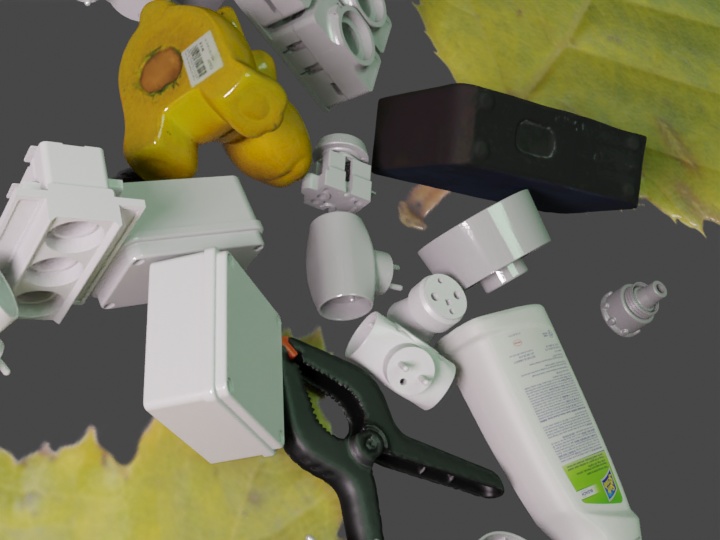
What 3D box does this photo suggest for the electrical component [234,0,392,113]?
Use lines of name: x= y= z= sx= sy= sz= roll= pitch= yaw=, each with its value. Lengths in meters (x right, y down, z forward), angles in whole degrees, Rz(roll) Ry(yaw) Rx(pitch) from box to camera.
electrical component: x=-0.048 y=-0.245 z=0.932 sx=0.186 sy=0.060 sz=0.105 roll=48 pitch=40 yaw=-34

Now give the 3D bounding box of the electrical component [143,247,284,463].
electrical component: x=-0.095 y=0.059 z=0.713 sx=0.108 sy=0.056 sz=0.108 roll=59 pitch=23 yaw=-56

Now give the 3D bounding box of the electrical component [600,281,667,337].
electrical component: x=0.263 y=0.032 z=1.019 sx=0.048 sy=0.062 sz=0.048 roll=18 pitch=52 yaw=-25

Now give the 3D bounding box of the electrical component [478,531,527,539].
electrical component: x=0.107 y=0.238 z=0.769 sx=0.099 sy=0.064 sz=0.099 roll=18 pitch=52 yaw=-25

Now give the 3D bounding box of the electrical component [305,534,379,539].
electrical component: x=-0.011 y=0.207 z=0.702 sx=0.079 sy=0.043 sz=0.077 roll=39 pitch=77 yaw=11

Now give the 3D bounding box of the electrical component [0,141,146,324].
electrical component: x=-0.198 y=-0.023 z=0.685 sx=0.079 sy=0.121 sz=0.063 roll=4 pitch=57 yaw=-34

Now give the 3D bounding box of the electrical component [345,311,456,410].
electrical component: x=0.035 y=0.073 z=0.823 sx=0.077 sy=0.079 sz=0.044 roll=35 pitch=90 yaw=-12

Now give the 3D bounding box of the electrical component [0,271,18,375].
electrical component: x=-0.243 y=0.041 z=0.652 sx=0.079 sy=0.077 sz=0.044 roll=64 pitch=-2 yaw=-36

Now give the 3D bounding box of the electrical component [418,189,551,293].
electrical component: x=0.110 y=-0.015 z=0.914 sx=0.108 sy=0.108 sz=0.060 roll=-25 pitch=84 yaw=-43

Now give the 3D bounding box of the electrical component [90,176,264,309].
electrical component: x=-0.134 y=-0.019 z=0.759 sx=0.113 sy=0.078 sz=0.057 roll=-8 pitch=64 yaw=-39

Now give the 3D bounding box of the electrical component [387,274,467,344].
electrical component: x=0.054 y=0.034 z=0.873 sx=0.045 sy=0.055 sz=0.045 roll=18 pitch=52 yaw=-25

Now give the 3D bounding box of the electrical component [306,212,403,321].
electrical component: x=0.000 y=0.000 z=0.865 sx=0.079 sy=0.043 sz=0.077 roll=12 pitch=55 yaw=-30

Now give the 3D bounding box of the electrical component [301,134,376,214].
electrical component: x=-0.017 y=-0.081 z=0.906 sx=0.066 sy=0.048 sz=0.055 roll=18 pitch=59 yaw=-26

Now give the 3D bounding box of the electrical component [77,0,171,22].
electrical component: x=-0.218 y=-0.240 z=0.863 sx=0.138 sy=0.052 sz=0.073 roll=25 pitch=50 yaw=-20

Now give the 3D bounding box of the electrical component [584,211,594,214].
electrical component: x=0.227 y=-0.091 z=1.088 sx=0.043 sy=0.043 sz=0.062 roll=-22 pitch=74 yaw=-42
